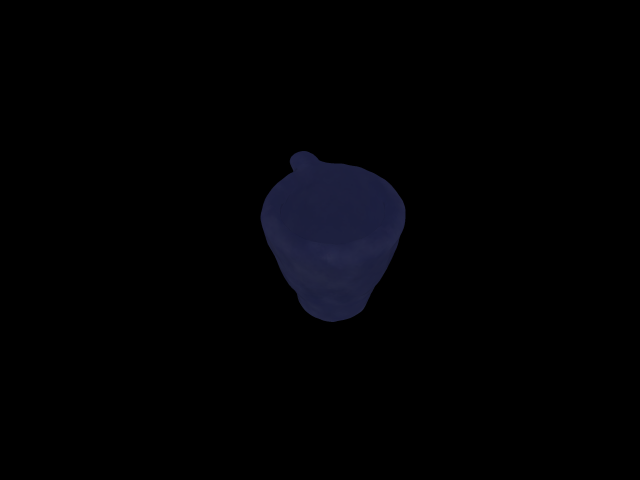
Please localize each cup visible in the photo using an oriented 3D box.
[{"bbox_3d":[0.004,0.001,0.400,0.092,0.095,0.117,-15,46,-15],"label":"cup"}]
